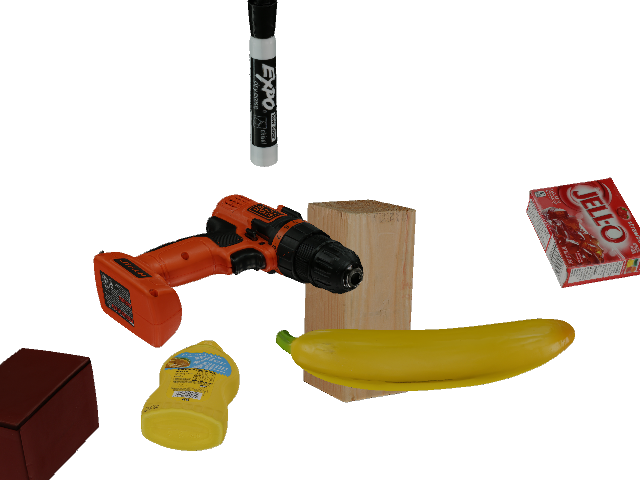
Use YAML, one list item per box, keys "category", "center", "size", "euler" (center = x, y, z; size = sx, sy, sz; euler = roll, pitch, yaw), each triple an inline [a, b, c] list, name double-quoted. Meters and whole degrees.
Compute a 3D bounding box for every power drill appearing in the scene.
- category: "power drill"
  center: [-0.081, 0.026, 0.907]
  size: [0.187, 0.057, 0.185]
  euler: [-22, 30, -35]

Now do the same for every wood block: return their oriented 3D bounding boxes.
- category: "wood block"
  center: [0.041, 0.063, 1.188]
  size: [0.090, 0.206, 0.091]
  euler: [-5, 12, -32]

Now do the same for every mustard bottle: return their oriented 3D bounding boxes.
- category: "mustard bottle"
  center: [-0.147, 0.174, 1.275]
  size: [0.096, 0.058, 0.191]
  euler: [4, 25, 4]

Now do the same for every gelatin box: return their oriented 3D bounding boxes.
- category: "gelatin box"
  center: [0.216, -0.008, 0.865]
  size: [0.073, 0.089, 0.030]
  euler: [-9, -41, -8]

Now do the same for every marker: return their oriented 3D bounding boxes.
- category: "marker"
  center: [-0.038, -0.105, 0.702]
  size: [0.020, 0.121, 0.020]
  euler: [1, 34, -1]

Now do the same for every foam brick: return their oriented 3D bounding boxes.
- category: "foam brick"
  center: [-0.180, 0.109, 0.653]
  size: [0.053, 0.051, 0.078]
  euler: [7, 27, 21]

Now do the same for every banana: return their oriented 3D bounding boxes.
- category: "banana"
  center: [0.066, 0.069, 0.681]
  size: [0.198, 0.037, 0.069]
  euler: [0, 26, 4]
